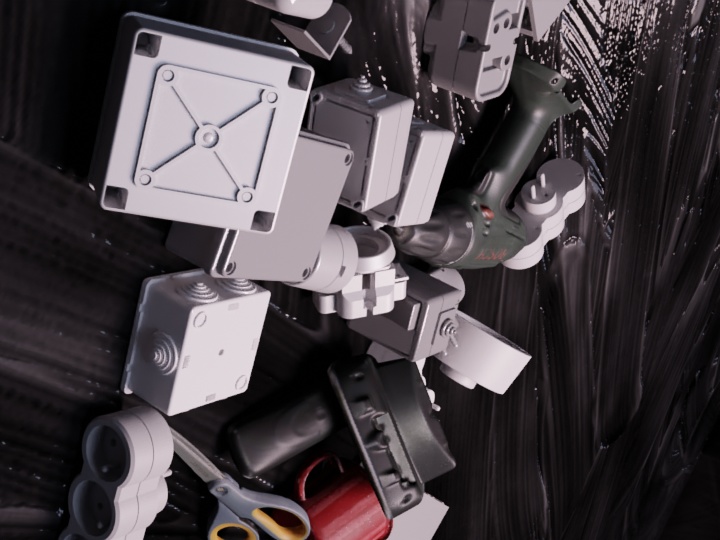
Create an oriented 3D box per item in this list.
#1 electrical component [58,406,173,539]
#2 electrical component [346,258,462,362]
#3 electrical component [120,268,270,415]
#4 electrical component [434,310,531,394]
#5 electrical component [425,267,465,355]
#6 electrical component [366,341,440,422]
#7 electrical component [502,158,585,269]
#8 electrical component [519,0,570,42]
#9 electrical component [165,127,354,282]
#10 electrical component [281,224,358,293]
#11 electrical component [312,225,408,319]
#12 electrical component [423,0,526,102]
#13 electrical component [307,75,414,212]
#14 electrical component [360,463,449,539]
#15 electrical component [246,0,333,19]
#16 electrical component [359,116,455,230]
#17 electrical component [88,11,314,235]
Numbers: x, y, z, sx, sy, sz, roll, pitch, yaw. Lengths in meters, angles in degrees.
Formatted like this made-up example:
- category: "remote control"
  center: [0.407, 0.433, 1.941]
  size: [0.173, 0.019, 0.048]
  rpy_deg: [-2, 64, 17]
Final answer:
- category: "electrical component"
  center: [-0.164, 0.161, 0.770]
  size: [0.074, 0.052, 0.138]
  rpy_deg: [-8, 120, -56]
- category: "electrical component"
  center: [0.041, 0.038, 0.955]
  size: [0.061, 0.096, 0.061]
  rpy_deg: [-16, 125, -51]
- category: "electrical component"
  center: [-0.115, 0.049, 0.764]
  size: [0.100, 0.048, 0.099]
  rpy_deg: [-12, 123, -54]
- category: "electrical component"
  center: [0.114, 0.086, 1.104]
  size: [0.060, 0.108, 0.108]
  rpy_deg: [-59, 151, 4]
- category: "electrical component"
  center: [0.070, 0.043, 1.035]
  size: [0.077, 0.043, 0.079]
  rpy_deg: [-30, 94, -44]
- category: "electrical component"
  center: [0.048, 0.127, 1.061]
  size: [0.052, 0.074, 0.138]
  rpy_deg: [-40, 143, -36]
- category: "electrical component"
  center: [0.192, -0.072, 1.155]
  size: [0.138, 0.052, 0.073]
  rpy_deg: [-49, 147, -24]
- category: "electrical component"
  center: [0.171, -0.305, 0.929]
  size: [0.186, 0.060, 0.105]
  rpy_deg: [-52, 149, -19]
- category: "electrical component"
  center: [-0.068, -0.051, 0.752]
  size: [0.109, 0.056, 0.108]
  rpy_deg: [5, 109, -59]
- category: "electrical component"
  center: [-0.037, -0.011, 0.837]
  size: [0.047, 0.055, 0.055]
  rpy_deg: [8, 106, -56]
- category: "electrical component"
  center: [0.000, 0.000, 0.894]
  size: [0.078, 0.058, 0.057]
  rpy_deg: [-10, 125, -16]
- category: "electrical component"
  center: [0.093, -0.195, 0.892]
  size: [0.054, 0.059, 0.095]
  rpy_deg: [-25, 133, -48]
- category: "electrical component"
  center: [0.000, -0.102, 0.812]
  size: [0.061, 0.062, 0.096]
  rpy_deg: [-30, 137, -51]
- category: "electrical component"
  center: [0.026, 0.263, 1.144]
  size: [0.089, 0.062, 0.150]
  rpy_deg: [-59, 150, -8]
- category: "electrical component"
  center: [-0.039, -0.209, 0.671]
  size: [0.054, 0.059, 0.095]
  rpy_deg: [-7, 119, -56]
- category: "electrical component"
  center: [0.030, -0.078, 0.881]
  size: [0.061, 0.062, 0.096]
  rpy_deg: [-10, 121, -55]
- category: "electrical component"
  center: [-0.095, -0.085, 0.635]
  size: [0.109, 0.056, 0.108]
  rpy_deg: [8, 109, -23]
